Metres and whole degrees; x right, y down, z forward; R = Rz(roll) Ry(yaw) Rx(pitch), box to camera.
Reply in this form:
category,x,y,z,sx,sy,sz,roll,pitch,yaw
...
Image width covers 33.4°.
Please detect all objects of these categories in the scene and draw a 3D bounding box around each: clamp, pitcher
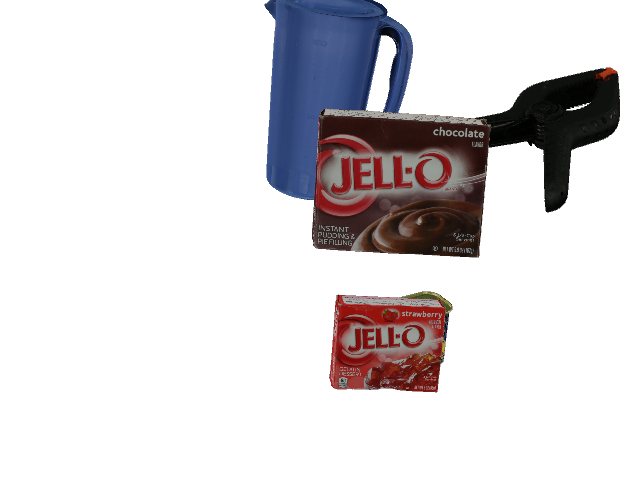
category,x,y,z,sx,sy,sz,roll,pitch,yaw
clamp,0.197,-0.093,0.913,0.209,0.036,0.165,-27,39,-26
pitcher,0.009,-0.174,1.297,0.144,0.243,0.149,-5,28,-25

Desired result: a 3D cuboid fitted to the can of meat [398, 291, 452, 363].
category,x,y,z,sx,sy,sz,roll,pitch,yaw
can of meat,0.112,0.120,1.343,0.101,0.084,0.058,-12,30,-28

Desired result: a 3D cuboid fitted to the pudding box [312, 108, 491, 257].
category,x,y,z,sx,sy,sz,roll,pitch,yaw
pudding box,0.053,-0.039,0.708,0.113,0.090,0.039,3,17,0

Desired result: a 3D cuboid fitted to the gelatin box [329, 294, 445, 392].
category,x,y,z,sx,sy,sz,roll,pitch,yaw
gelatin box,0.054,0.084,0.872,0.089,0.073,0.030,3,12,-5
